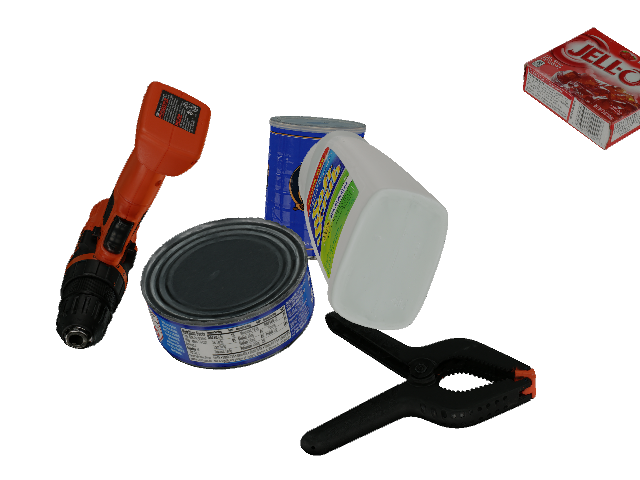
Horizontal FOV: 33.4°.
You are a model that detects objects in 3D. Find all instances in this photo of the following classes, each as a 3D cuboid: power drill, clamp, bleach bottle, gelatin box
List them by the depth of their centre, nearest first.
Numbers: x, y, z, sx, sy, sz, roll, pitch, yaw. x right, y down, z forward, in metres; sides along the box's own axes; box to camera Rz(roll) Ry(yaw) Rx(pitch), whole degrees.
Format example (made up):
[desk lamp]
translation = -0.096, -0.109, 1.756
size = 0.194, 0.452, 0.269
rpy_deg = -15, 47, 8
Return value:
[gelatin box]
translation = 0.206, -0.115, 0.790
size = 0.073, 0.030, 0.089
rpy_deg = -29, 53, -22
[bleach bottle]
translation = 0.023, -0.023, 0.823
size = 0.068, 0.103, 0.251
rpy_deg = 16, 13, -16
[power drill]
translation = -0.158, -0.023, 0.872
size = 0.057, 0.188, 0.184
rpy_deg = 25, 31, -17
[clamp]
translation = 0.086, 0.135, 0.963
size = 0.210, 0.036, 0.164
rpy_deg = 4, 44, 17

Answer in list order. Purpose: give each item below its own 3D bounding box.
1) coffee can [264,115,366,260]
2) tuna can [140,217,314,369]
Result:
[coffee can]
translation = -0.008, -0.058, 1.145
size = 0.103, 0.140, 0.103
rpy_deg = 4, 12, -1
[tuna can]
translation = -0.046, 0.026, 0.547
size = 0.086, 0.034, 0.086
rpy_deg = -7, 36, 5
